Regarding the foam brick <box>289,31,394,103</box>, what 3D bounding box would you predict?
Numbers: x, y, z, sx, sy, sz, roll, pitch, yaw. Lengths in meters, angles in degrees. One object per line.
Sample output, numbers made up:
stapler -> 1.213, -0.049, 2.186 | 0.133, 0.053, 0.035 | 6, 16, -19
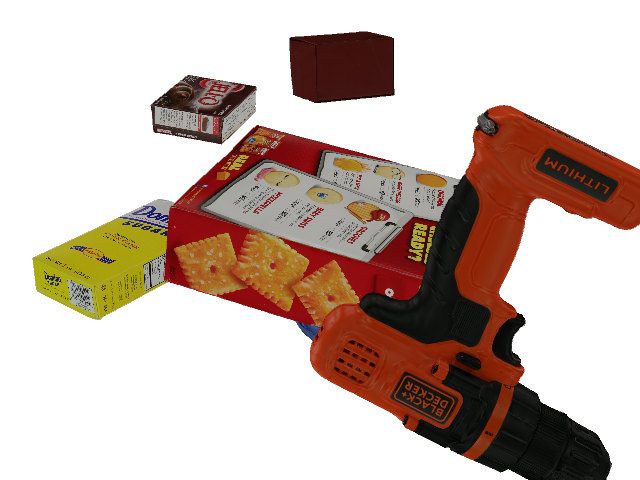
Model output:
foam brick -> 0.019, -0.150, 0.923 | 0.078, 0.051, 0.053 | -9, 20, -24

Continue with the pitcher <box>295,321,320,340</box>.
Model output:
pitcher -> 0.028, 0.015, 0.999 | 0.243, 0.145, 0.149 | 16, 21, 18

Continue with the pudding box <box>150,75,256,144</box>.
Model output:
pudding box -> -0.135, -0.154, 1.246 | 0.090, 0.039, 0.113 | 10, 31, 14

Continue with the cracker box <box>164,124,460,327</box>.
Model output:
cracker box -> 0.017, -0.002, 0.783 | 0.214, 0.072, 0.164 | 17, 31, 12

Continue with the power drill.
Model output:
power drill -> 0.111, 0.035, 0.588 | 0.184, 0.188, 0.057 | 27, 12, -5

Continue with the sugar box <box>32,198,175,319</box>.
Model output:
sugar box -> -0.192, 0.014, 1.085 | 0.093, 0.048, 0.175 | 21, 37, 32
